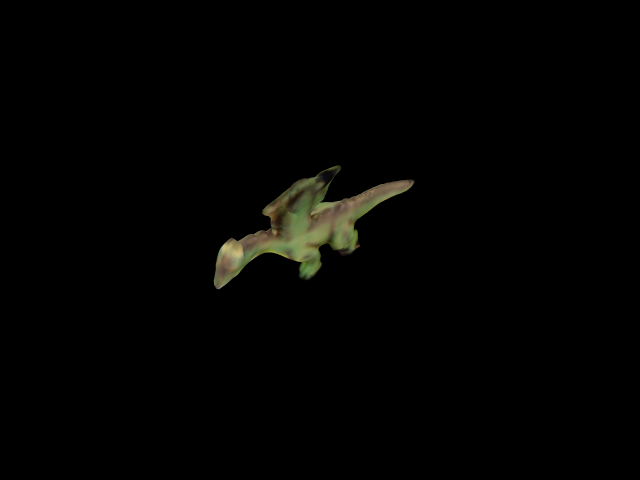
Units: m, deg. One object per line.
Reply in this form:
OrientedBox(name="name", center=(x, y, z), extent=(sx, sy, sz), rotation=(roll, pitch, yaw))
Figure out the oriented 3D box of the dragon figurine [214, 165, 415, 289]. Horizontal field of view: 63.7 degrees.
OrientedBox(name="dragon figurine", center=(0.003, -0.043, 0.850), extent=(0.412, 0.123, 0.239), rotation=(-34, -14, -11))
